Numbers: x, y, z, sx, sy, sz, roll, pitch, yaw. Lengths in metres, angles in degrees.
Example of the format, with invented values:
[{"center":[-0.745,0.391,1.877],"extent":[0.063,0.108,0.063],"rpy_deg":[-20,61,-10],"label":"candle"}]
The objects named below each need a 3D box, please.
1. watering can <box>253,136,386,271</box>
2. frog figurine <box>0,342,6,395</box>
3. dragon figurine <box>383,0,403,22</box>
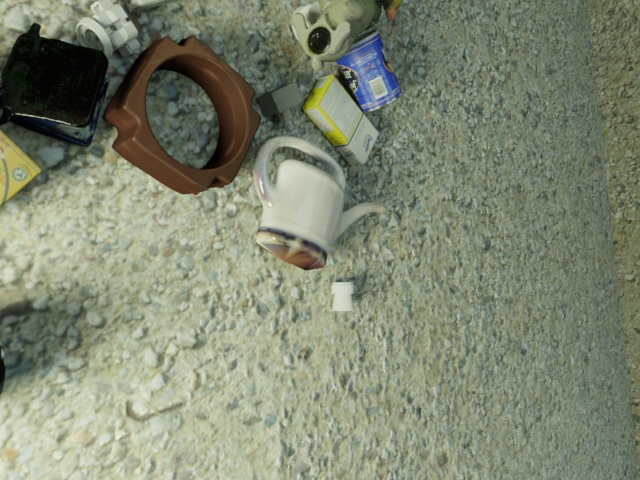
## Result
[{"center":[0.003,-0.048,0.957],"extent":[0.344,0.104,0.227],"rpy_deg":[29,68,-39],"label":"watering can"},{"center":[-0.430,0.150,0.541],"extent":[0.160,0.124,0.136],"rpy_deg":[-6,102,-9],"label":"frog figurine"},{"center":[0.071,-0.641,1.038],"extent":[0.405,0.121,0.248],"rpy_deg":[64,35,-19],"label":"dragon figurine"}]
